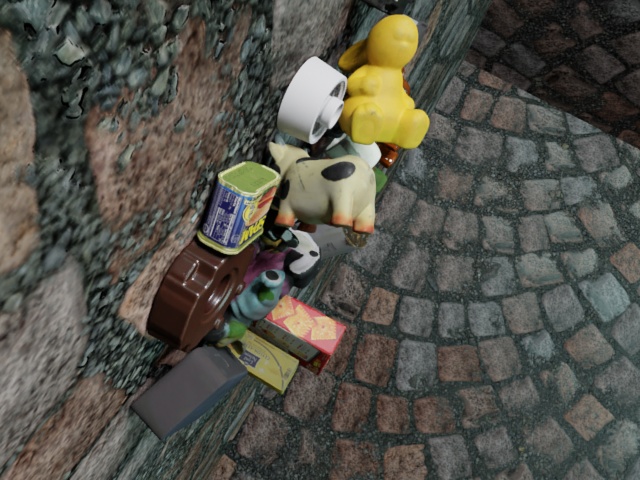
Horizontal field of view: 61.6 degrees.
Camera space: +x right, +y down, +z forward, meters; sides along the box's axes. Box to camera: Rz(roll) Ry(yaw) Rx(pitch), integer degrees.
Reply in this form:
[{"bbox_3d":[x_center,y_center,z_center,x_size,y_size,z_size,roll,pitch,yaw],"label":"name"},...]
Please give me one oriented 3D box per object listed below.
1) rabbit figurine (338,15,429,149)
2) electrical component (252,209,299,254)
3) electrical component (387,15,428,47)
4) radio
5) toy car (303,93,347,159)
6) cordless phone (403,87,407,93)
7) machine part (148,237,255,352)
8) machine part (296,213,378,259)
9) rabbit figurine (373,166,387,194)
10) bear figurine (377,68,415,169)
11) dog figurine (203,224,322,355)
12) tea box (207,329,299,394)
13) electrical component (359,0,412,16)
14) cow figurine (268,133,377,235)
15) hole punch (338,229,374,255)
[{"bbox_3d":[0.093,-0.232,0.766,0.162,0.122,0.173,-111,-153,-54],"label":"rabbit figurine"},{"bbox_3d":[-0.067,-0.024,0.789,0.078,0.102,0.045,-48,133,-19],"label":"electrical component"},{"bbox_3d":[0.135,-0.352,0.935,0.119,0.075,0.047,-59,173,-42],"label":"electrical component"},{"bbox_3d":[-0.201,0.239,0.880,0.131,0.073,0.229,-42,172,-5],"label":"radio"},{"bbox_3d":[0.032,-0.207,0.896,0.089,0.053,0.202,-35,-165,53],"label":"toy car"},{"bbox_3d":[0.076,-0.236,1.059,0.184,0.089,0.146,-46,171,-13],"label":"cordless phone"},{"bbox_3d":[-0.151,0.062,0.707,0.179,0.056,0.179,-58,171,-15],"label":"machine part"},{"bbox_3d":[-0.002,-0.003,0.945,0.243,0.079,0.079,-15,-155,38],"label":"machine part"},{"bbox_3d":[0.056,-0.108,1.216,0.170,0.121,0.159,-47,-176,18],"label":"rabbit figurine"},{"bbox_3d":[0.164,-0.282,1.217,0.196,0.132,0.120,-51,171,-20],"label":"bear figurine"},{"bbox_3d":[-0.107,0.090,0.888,0.191,0.108,0.219,-23,151,-47],"label":"dog figurine"},{"bbox_3d":[-0.130,0.228,1.052,0.068,0.170,0.098,-59,171,-21],"label":"tea box"},{"bbox_3d":[0.107,-0.370,0.741,0.114,0.058,0.134,-61,173,22],"label":"electrical component"},{"bbox_3d":[-0.012,-0.074,0.699,0.085,0.195,0.127,19,80,-45],"label":"cow figurine"},{"bbox_3d":[0.036,-0.038,1.120,0.092,0.115,0.142,-30,-166,-25],"label":"hole punch"}]
